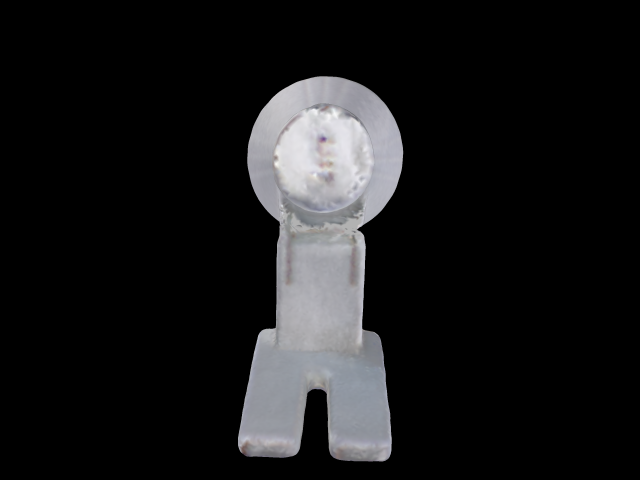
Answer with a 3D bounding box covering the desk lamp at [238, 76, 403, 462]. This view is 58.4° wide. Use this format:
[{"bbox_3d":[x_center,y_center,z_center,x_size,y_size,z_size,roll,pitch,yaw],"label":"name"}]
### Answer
[{"bbox_3d":[0.004,0.001,0.400,0.118,0.214,0.203,0,25,0],"label":"desk lamp"}]
